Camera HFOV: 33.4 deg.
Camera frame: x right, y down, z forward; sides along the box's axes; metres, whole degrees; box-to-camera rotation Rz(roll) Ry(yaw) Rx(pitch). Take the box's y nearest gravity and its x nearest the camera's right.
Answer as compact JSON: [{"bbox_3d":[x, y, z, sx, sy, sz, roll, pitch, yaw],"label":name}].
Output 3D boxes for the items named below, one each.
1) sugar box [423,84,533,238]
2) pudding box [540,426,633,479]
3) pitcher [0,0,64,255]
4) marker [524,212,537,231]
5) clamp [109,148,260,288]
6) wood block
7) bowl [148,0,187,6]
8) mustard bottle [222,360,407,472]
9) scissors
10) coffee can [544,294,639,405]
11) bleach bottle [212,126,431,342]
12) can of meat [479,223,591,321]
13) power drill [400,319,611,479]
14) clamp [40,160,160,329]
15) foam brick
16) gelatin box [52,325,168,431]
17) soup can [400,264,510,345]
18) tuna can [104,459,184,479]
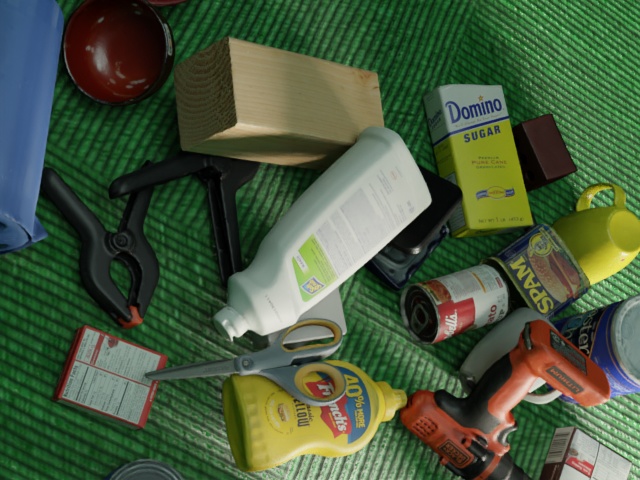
[{"bbox_3d":[0.184,-0.094,1.243,0.093,0.048,0.176,-4,78,-27],"label":"sugar box"},{"bbox_3d":[0.292,0.278,1.190,0.090,0.039,0.113,33,65,-15],"label":"pudding box"},{"bbox_3d":[-0.314,-0.119,0.961,0.145,0.149,0.243,2,67,7],"label":"pitcher"},{"bbox_3d":[0.267,0.020,1.265,0.020,0.020,0.121,-23,86,-29],"label":"marker"},{"bbox_3d":[-0.106,-0.065,1.091,0.164,0.036,0.209,47,51,-23],"label":"clamp"},{"bbox_3d":[-0.038,-0.133,1.088,0.205,0.090,0.091,4,73,-44],"label":"wood block"},{"bbox_3d":[-0.189,-0.308,1.119,0.161,0.055,0.162,8,72,-24],"label":"bowl"},{"bbox_3d":[0.002,0.171,1.069,0.191,0.058,0.096,-4,71,-27],"label":"mustard bottle"},{"bbox_3d":[-0.057,0.134,1.014,0.201,0.016,0.096,-20,76,-28],"label":"scissors"},{"bbox_3d":[0.323,0.124,1.191,0.102,0.141,0.103,7,72,-24],"label":"coffee can"},{"bbox_3d":[-0.007,0.001,1.037,0.250,0.068,0.102,-41,116,-20],"label":"bleach bottle"},{"bbox_3d":[0.246,0.042,1.216,0.083,0.057,0.102,-34,90,-18],"label":"can of meat"},{"bbox_3d":[0.204,0.184,1.099,0.184,0.188,0.057,39,25,-12],"label":"power drill"},{"bbox_3d":[-0.208,0.000,1.028,0.120,0.039,0.171,0,71,-26],"label":"clamp"},{"bbox_3d":[0.260,-0.103,1.279,0.051,0.053,0.078,-20,83,-29],"label":"foam brick"},{"bbox_3d":[-0.197,0.130,1.001,0.089,0.030,0.073,23,68,-19],"label":"gelatin box"},{"bbox_3d":[0.148,0.069,1.164,0.102,0.069,0.068,-14,82,-29],"label":"soup can"},{"bbox_3d":[-0.163,0.246,0.980,0.086,0.034,0.086,8,72,-24],"label":"tuna can"}]
